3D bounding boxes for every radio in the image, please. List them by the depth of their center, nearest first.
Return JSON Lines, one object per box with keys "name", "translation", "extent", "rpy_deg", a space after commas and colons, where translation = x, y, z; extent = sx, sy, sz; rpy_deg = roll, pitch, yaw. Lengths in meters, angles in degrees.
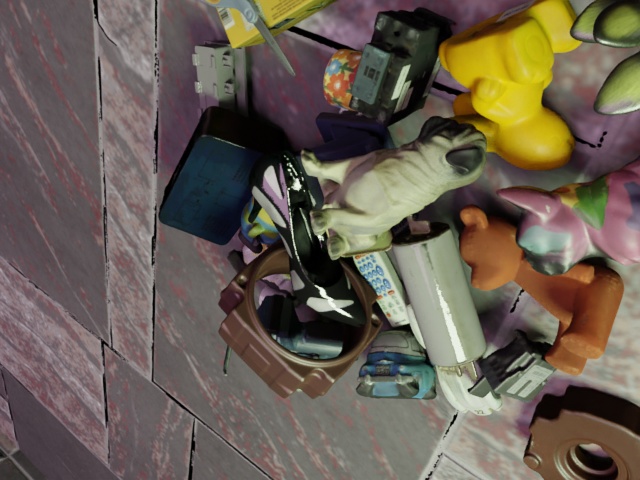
{"name": "radio", "translation": [-0.162, -0.095, 0.854], "extent": [0.131, 0.073, 0.229], "rpy_deg": [20, 135, -22]}

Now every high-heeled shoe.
{"name": "high-heeled shoe", "translation": [-0.001, -0.002, 0.698], "extent": [0.249, 0.086, 0.145], "rpy_deg": [42, 136, 1]}

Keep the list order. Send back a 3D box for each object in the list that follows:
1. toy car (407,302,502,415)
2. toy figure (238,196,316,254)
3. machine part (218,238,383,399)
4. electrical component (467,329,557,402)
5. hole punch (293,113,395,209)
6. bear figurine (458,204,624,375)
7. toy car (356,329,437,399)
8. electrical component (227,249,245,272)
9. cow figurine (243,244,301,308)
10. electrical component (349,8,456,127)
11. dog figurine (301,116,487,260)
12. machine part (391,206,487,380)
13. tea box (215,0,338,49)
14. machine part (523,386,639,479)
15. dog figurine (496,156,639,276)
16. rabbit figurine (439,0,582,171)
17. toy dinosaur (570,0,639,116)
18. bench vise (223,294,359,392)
{"name": "toy car", "translation": [0.193, 0.164, 0.767], "extent": [0.073, 0.056, 0.201], "rpy_deg": [-21, 98, 42]}
{"name": "toy figure", "translation": [-0.067, -0.051, 0.795], "extent": [0.180, 0.089, 0.082], "rpy_deg": [-41, 51, 40]}
{"name": "machine part", "translation": [-0.026, 0.104, 0.769], "extent": [0.201, 0.201, 0.087], "rpy_deg": [44, 138, 7]}
{"name": "electrical component", "translation": [0.244, 0.174, 0.689], "extent": [0.074, 0.048, 0.119], "rpy_deg": [27, 114, -29]}
{"name": "hole punch", "translation": [0.038, -0.097, 0.703], "extent": [0.116, 0.092, 0.142], "rpy_deg": [12, 145, 35]}
{"name": "bear figurine", "translation": [0.237, 0.049, 0.626], "extent": [0.196, 0.132, 0.120], "rpy_deg": [25, 160, 18]}
{"name": "toy car", "translation": [0.112, 0.185, 0.802], "extent": [0.109, 0.161, 0.103], "rpy_deg": [-7, 69, 23]}
{"name": "electrical component", "translation": [-0.139, 0.046, 0.950], "extent": [0.021, 0.094, 0.063], "rpy_deg": [-34, 90, 2]}
{"name": "cow figurine", "translation": [-0.061, 0.059, 0.902], "extent": [0.167, 0.068, 0.098], "rpy_deg": [44, 135, 13]}
{"name": "electrical component", "translation": [0.089, -0.196, 0.609], "extent": [0.058, 0.134, 0.114], "rpy_deg": [31, 126, 20]}
{"name": "dog figurine", "translation": [0.092, -0.055, 0.610], "extent": [0.191, 0.172, 0.121], "rpy_deg": [-12, 81, 10]}
{"name": "machine part", "translation": [0.149, 0.068, 0.674], "extent": [0.079, 0.079, 0.243], "rpy_deg": [-11, 106, 41]}
{"name": "tea box", "translation": [-0.058, -0.329, 0.698], "extent": [0.170, 0.068, 0.098], "rpy_deg": [-10, 106, 40]}
{"name": "machine part", "translation": [0.358, 0.279, 0.700], "extent": [0.180, 0.056, 0.179], "rpy_deg": [16, 121, 30]}
{"name": "dog figurine", "translation": [0.290, -0.046, 0.517], "extent": [0.219, 0.108, 0.191], "rpy_deg": [15, 106, 22]}
{"name": "rabbit figurine", "translation": [0.199, -0.143, 0.568], "extent": [0.162, 0.122, 0.173], "rpy_deg": [-14, 120, 44]}
{"name": "toy dinosaur", "translation": [0.334, -0.145, 0.404], "extent": [0.472, 0.105, 0.198], "rpy_deg": [44, 97, 21]}
{"name": "bench vise", "translation": [-0.048, 0.192, 0.897], "extent": [0.240, 0.224, 0.129], "rpy_deg": [101, 164, -50]}
